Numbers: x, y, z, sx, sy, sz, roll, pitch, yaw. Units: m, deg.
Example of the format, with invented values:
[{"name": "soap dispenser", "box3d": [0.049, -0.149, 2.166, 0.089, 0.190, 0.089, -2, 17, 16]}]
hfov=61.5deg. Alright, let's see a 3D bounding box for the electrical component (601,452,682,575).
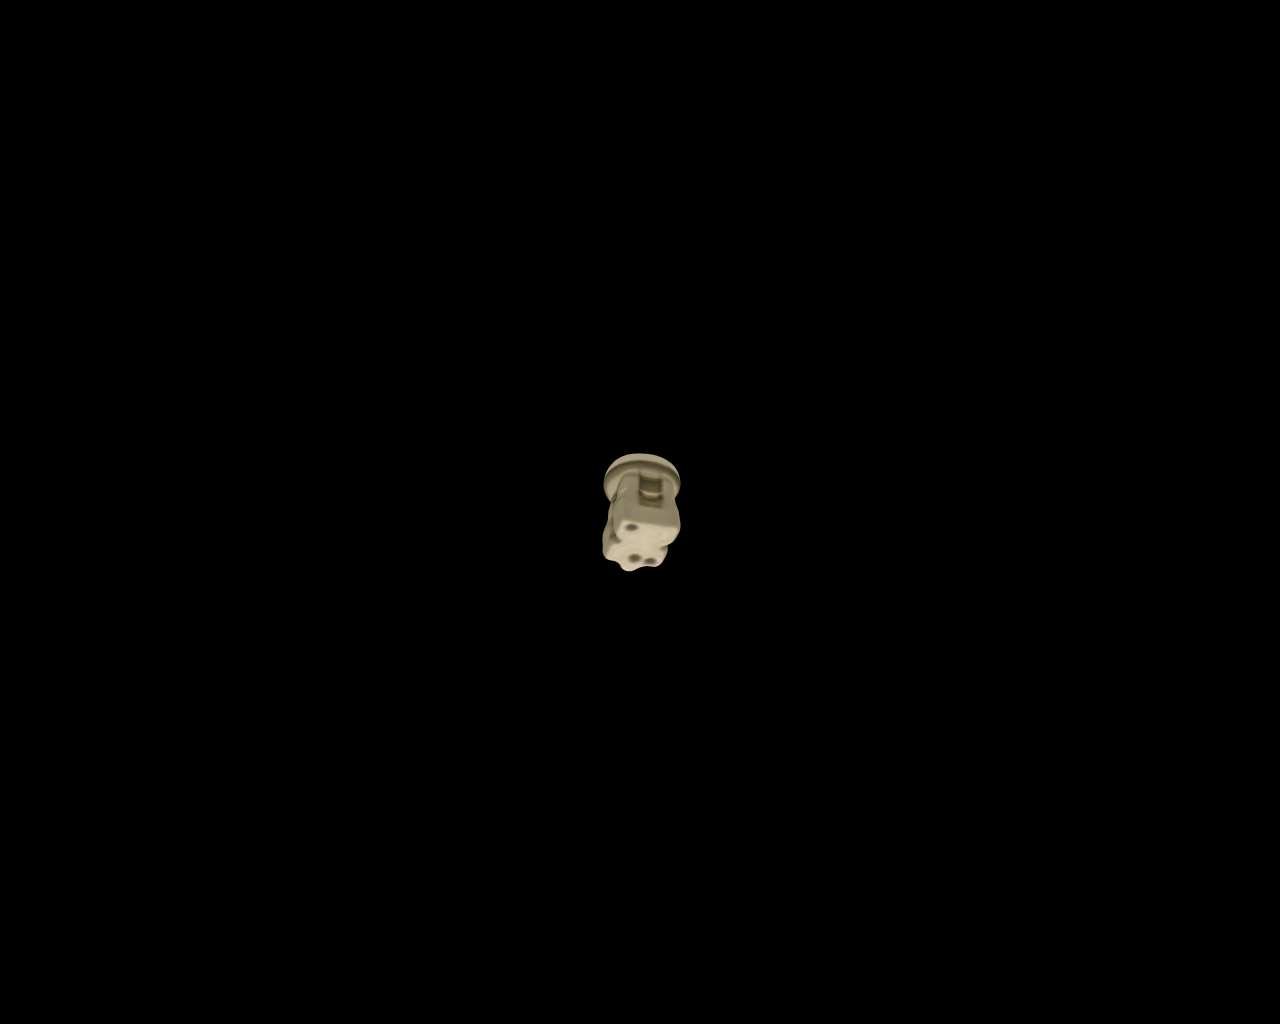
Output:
[{"name": "electrical component", "box3d": [0.001, -0.003, 0.650, 0.048, 0.055, 0.066, 11, -39, -14]}]
